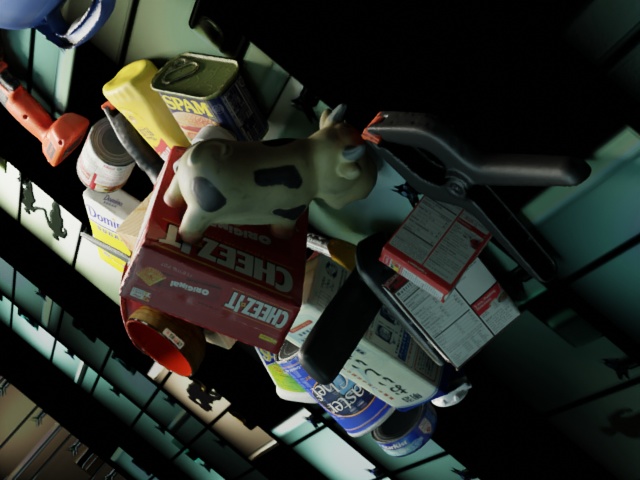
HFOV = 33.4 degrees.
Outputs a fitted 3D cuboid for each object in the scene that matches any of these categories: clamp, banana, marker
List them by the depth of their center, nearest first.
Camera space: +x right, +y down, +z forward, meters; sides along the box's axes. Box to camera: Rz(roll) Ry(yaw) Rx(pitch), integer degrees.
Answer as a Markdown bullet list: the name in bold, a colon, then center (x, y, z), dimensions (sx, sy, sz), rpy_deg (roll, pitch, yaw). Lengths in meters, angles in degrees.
- **clamp**: center (0.132, -0.048, 0.932), dimensions (0.210, 0.036, 0.164), rpy_deg (27, 150, 25)
- **banana**: center (0.054, 0.068, 1.200), dimensions (0.069, 0.037, 0.198), rpy_deg (-10, 135, 1)
- **marker**: center (-0.008, 0.001, 1.219), dimensions (0.121, 0.020, 0.020), rpy_deg (21, 149, 34)
- **clamp**: center (-0.194, -0.096, 1.265), dimensions (0.171, 0.039, 0.120), rpy_deg (59, -177, -7)

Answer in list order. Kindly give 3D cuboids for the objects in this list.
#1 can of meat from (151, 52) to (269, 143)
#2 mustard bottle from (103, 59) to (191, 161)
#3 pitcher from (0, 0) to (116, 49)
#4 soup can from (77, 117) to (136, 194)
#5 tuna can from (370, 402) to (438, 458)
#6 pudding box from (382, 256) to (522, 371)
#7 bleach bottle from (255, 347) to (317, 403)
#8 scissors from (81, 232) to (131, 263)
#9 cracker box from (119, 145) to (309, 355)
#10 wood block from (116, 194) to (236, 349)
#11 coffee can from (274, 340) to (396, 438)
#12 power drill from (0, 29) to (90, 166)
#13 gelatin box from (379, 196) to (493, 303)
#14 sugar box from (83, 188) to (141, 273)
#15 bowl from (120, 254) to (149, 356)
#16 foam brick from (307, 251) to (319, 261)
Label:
- **can of meat**: center (-0.110, -0.138, 1.089), dimensions (0.102, 0.057, 0.084), rpy_deg (16, 148, 40)
- **mustard bottle**: center (-0.156, -0.111, 1.190), dimensions (0.191, 0.058, 0.096), rpy_deg (50, 159, -23)
- **pitcher**: center (-0.242, -0.279, 0.959), dimensions (0.149, 0.145, 0.243), rpy_deg (15, 164, -30)
- **soup can**: center (-0.262, -0.106, 1.329), dimensions (0.068, 0.068, 0.102), rpy_deg (42, 154, -4)
- **tuna can**: center (0.108, 0.235, 1.365), dimensions (0.033, 0.086, 0.086), rpy_deg (49, 153, -23)
- **pudding box**: center (0.129, 0.057, 1.038), dimensions (0.113, 0.090, 0.039), rpy_deg (49, -179, -17)
- **bleach bottle**: center (-0.061, 0.112, 1.417), dimensions (0.103, 0.068, 0.250), rpy_deg (1, 134, 38)
- **scissors**: center (-0.225, 0.026, 1.344), dimensions (0.202, 0.016, 0.096), rpy_deg (34, 151, 10)
- **cracker box**: center (-0.098, 0.001, 1.079), dimensions (0.164, 0.213, 0.072), rpy_deg (21, 119, -11)
- **wood block**: center (-0.166, 0.037, 1.407), dimensions (0.091, 0.090, 0.206), rpy_deg (15, 145, 41)
- **coffee can**: center (0.027, 0.162, 1.336), dimensions (0.140, 0.102, 0.103), rpy_deg (46, 154, -13)
- **power drill**: center (-0.383, -0.191, 1.369), dimensions (0.187, 0.057, 0.185), rpy_deg (45, 158, -4)
- **gelatin box**: center (0.109, 0.002, 0.983), dimensions (0.073, 0.089, 0.030), rpy_deg (34, 157, 11)
- **sugar box**: center (-0.285, -0.009, 1.543), dimensions (0.093, 0.048, 0.176), rpy_deg (31, 154, 17)
- **bowl**: center (-0.214, 0.082, 1.500), dimensions (0.055, 0.162, 0.162), rpy_deg (-5, 135, 23)
- **foam brick**: center (0.010, 0.057, 1.246), dimensions (0.051, 0.053, 0.078), rpy_deg (25, 151, 28)
